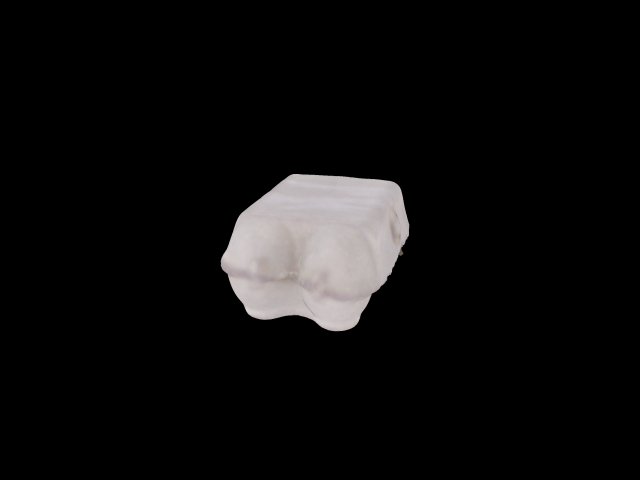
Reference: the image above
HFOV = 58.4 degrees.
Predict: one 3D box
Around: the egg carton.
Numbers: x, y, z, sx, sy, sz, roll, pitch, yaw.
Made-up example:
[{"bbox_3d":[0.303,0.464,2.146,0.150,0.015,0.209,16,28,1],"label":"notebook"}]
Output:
[{"bbox_3d":[0.004,0.001,0.400,0.107,0.069,0.150,6,23,15],"label":"egg carton"}]
